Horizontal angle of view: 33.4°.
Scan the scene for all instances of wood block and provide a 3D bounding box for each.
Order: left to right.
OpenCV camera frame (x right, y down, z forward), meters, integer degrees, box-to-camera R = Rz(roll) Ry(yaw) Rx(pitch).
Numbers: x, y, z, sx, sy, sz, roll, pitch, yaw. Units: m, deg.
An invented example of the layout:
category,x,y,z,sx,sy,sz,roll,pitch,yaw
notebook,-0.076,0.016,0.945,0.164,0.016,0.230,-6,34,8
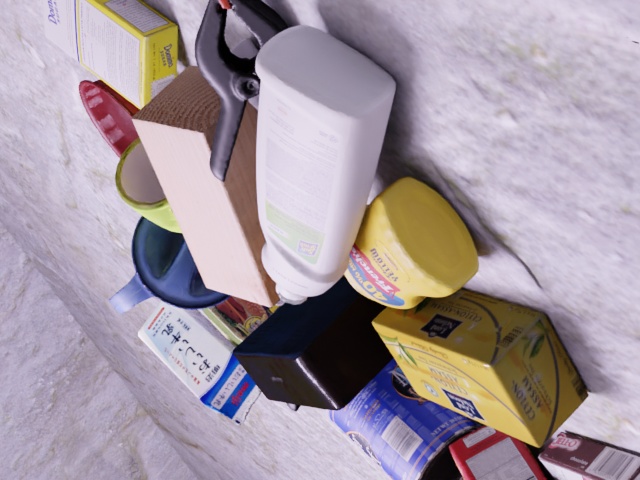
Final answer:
category,x,y,z,sx,sy,sz,roll,pitch,yaw
wood block,-0.082,-0.049,0.994,0.091,0.090,0.206,13,138,35

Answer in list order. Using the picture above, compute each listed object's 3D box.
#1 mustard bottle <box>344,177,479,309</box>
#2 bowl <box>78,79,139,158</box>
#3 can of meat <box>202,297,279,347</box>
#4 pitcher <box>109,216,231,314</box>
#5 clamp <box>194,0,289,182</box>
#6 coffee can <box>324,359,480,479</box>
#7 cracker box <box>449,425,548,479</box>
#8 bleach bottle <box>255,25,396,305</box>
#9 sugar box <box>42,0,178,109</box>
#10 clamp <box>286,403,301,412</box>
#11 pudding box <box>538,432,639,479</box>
category,x,y,z,sx,sy,sz,roll,pitch,yaw
mustard bottle,0.061,0.012,0.902,0.096,0.058,0.192,51,162,-1
bowl,-0.199,-0.129,1.207,0.162,0.055,0.162,42,160,18
can of meat,-0.091,0.087,1.348,0.102,0.083,0.057,44,162,15
pitcher,-0.171,0.020,1.274,0.149,0.145,0.243,7,176,-12
clamp,-0.041,-0.126,0.847,0.039,0.120,0.171,-95,-3,-55
coffee can,0.088,0.192,1.115,0.140,0.102,0.103,40,160,34
cracker box,0.214,0.289,0.988,0.164,0.072,0.214,59,180,-31
bleach bottle,-0.012,-0.040,0.843,0.103,0.068,0.251,34,142,18
sugar box,-0.211,-0.208,1.062,0.176,0.048,0.093,41,141,30
clamp,0.012,0.161,1.278,0.164,0.036,0.210,13,-167,-21
pudding box,0.252,0.218,0.917,0.090,0.039,0.114,53,164,-17
